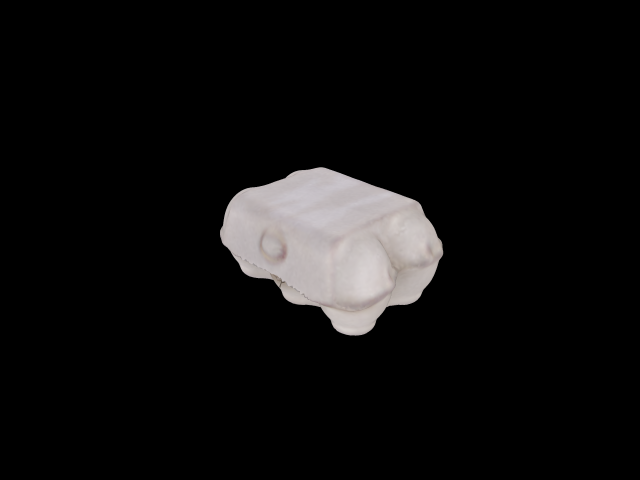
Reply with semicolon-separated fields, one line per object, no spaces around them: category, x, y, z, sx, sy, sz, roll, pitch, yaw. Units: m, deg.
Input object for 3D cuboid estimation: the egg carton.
egg carton;0.004;0.001;0.400;0.149;0.069;0.107;25;37;39
